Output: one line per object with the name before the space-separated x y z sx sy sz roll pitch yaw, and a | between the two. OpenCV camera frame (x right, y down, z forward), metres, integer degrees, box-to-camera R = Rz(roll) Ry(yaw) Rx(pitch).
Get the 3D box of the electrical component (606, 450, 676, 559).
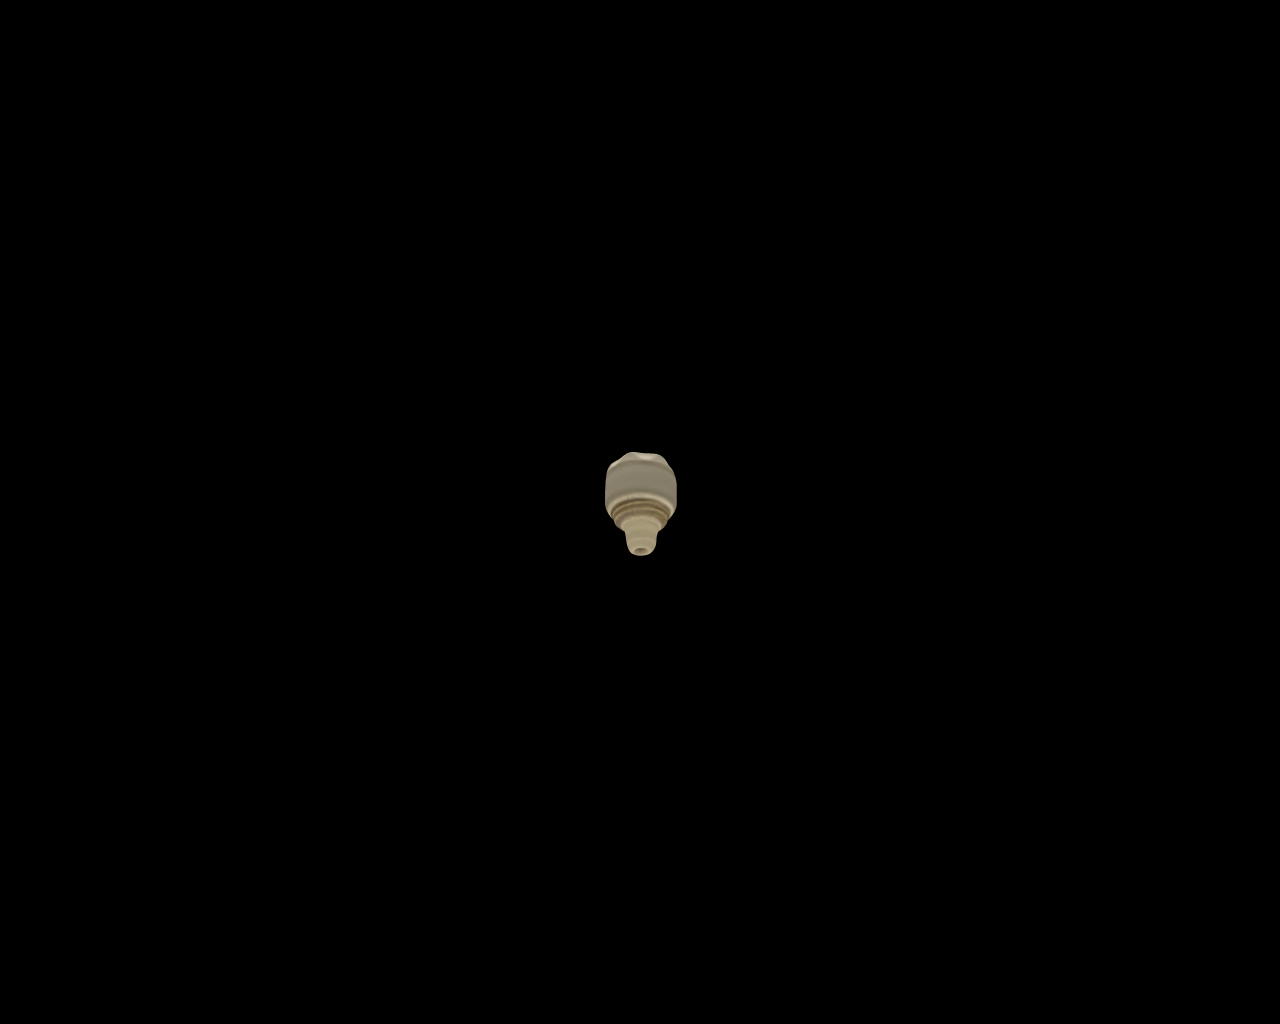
electrical component | 0.001 -0.003 0.650 0.043 0.062 0.043 0 -29 0
